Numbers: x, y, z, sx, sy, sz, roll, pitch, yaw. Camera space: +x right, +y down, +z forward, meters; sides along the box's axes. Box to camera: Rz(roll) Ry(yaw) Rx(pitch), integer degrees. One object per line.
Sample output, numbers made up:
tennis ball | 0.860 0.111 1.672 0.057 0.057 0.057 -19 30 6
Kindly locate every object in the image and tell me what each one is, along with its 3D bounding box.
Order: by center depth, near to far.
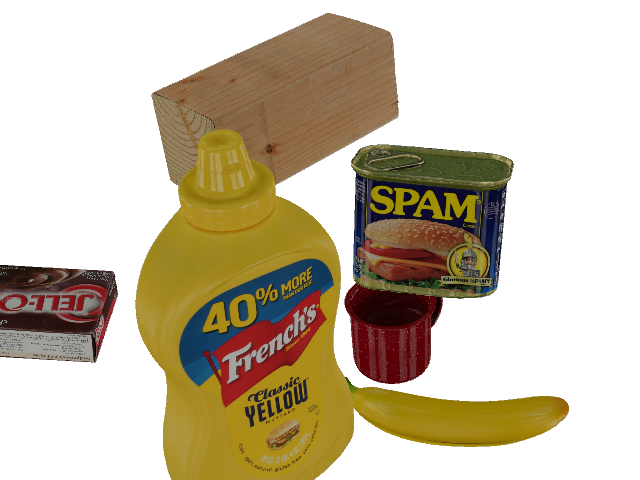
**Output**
mustard bottle | -0.035 0.036 0.491 0.096 0.192 0.058 -22 38 -22
can of meat | 0.071 -0.012 0.698 0.102 0.084 0.057 6 24 12
banana | 0.113 0.142 0.882 0.198 0.037 0.069 8 35 -1
pudding box | -0.240 0.062 0.922 0.113 0.039 0.090 1 32 1
wood block | -0.035 -0.120 0.956 0.205 0.091 0.090 -31 40 -31
mug | 0.082 0.088 1.107 0.117 0.081 0.093 -30 43 -32
